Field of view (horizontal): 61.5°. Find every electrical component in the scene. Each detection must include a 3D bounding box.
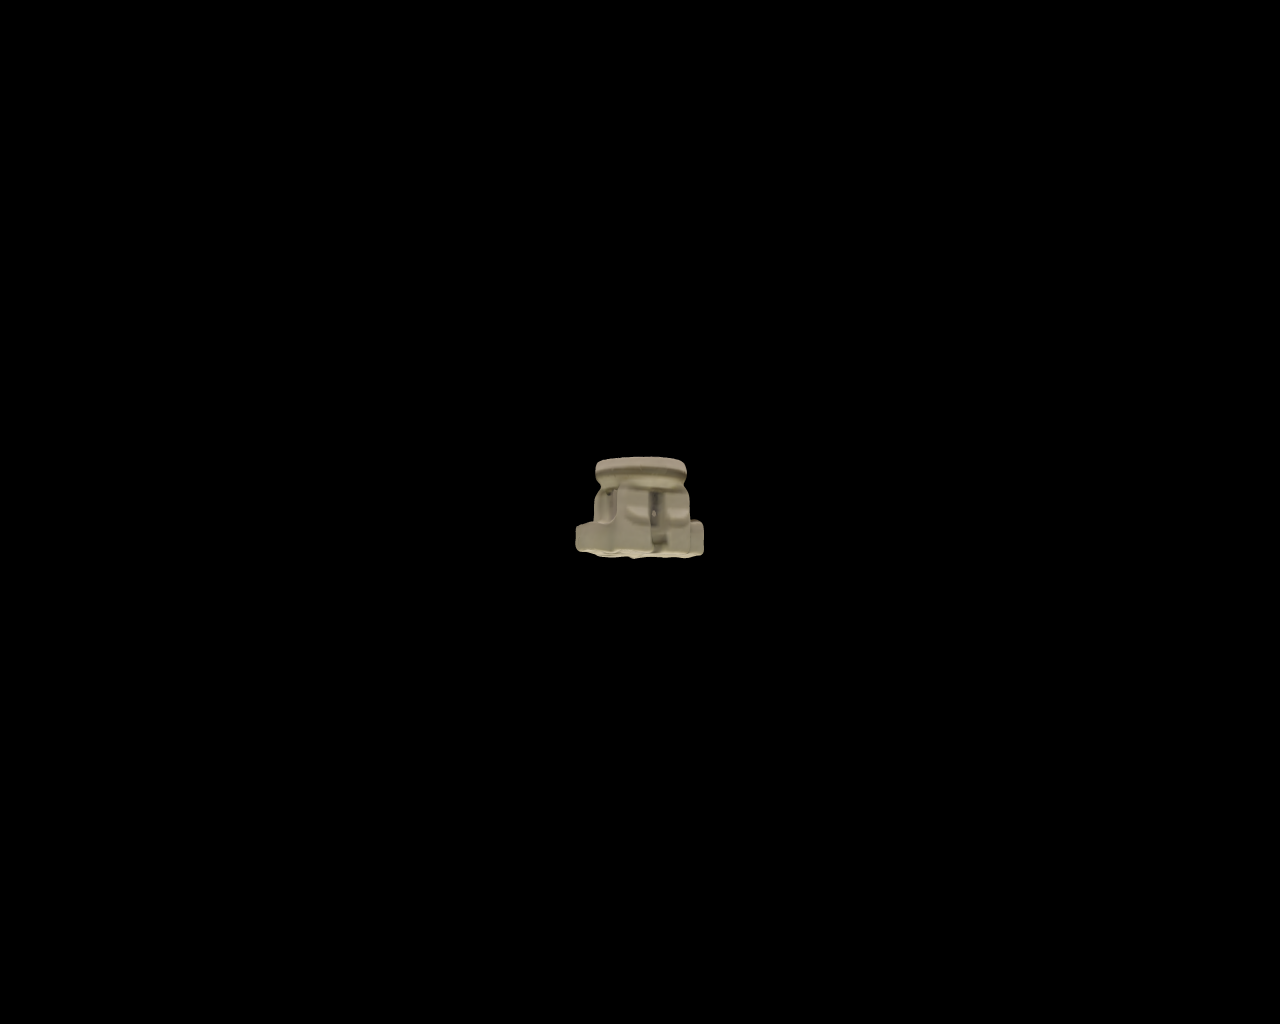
[{"bbox_3d":[0.001,-0.003,0.650,0.078,0.057,0.058,3,-7,-26],"label":"electrical component"}]
